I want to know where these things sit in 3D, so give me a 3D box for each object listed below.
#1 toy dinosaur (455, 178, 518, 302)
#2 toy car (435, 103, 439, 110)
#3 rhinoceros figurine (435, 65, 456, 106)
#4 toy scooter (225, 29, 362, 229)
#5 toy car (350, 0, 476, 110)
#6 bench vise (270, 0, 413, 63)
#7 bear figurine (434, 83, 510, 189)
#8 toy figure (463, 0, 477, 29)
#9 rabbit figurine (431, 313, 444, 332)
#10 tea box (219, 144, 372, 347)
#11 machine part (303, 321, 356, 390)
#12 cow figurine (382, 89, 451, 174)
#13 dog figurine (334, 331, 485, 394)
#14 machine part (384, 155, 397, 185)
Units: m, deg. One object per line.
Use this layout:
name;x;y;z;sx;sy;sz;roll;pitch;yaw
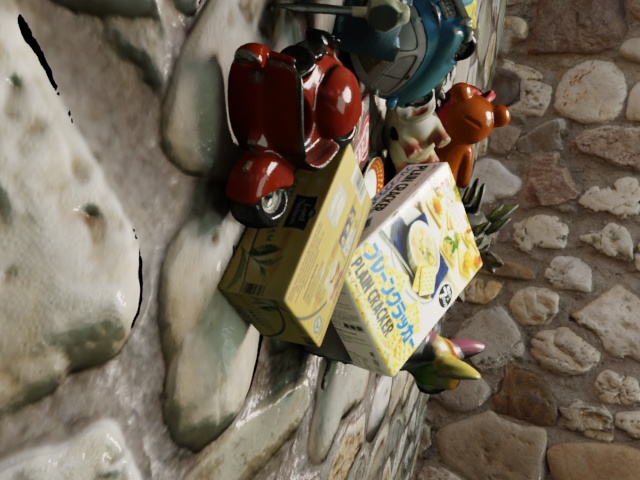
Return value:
toy dinosaur;0.242;-0.007;0.947;0.198;0.105;0.471;-49;-174;4
toy car;0.207;-0.180;1.066;0.089;0.053;0.201;-67;155;-49
rhinoceros figurine;0.196;-0.283;0.942;0.111;0.073;0.190;82;28;-43
toy scooter;-0.023;-0.108;0.422;0.184;0.075;0.135;-57;152;-37
toy car;0.089;-0.210;0.598;0.103;0.161;0.109;-19;86;-25
bench vise;0.063;-0.287;0.453;0.240;0.129;0.224;108;2;-45
bear figurine;0.231;-0.175;0.931;0.195;0.120;0.132;-64;180;30
toy figure;0.239;-0.426;0.971;0.089;0.082;0.180;-52;154;-31
rabbit figurine;0.130;0.116;0.917;0.173;0.163;0.122;21;94;-53
tea box;-0.015;0.001;0.502;0.169;0.068;0.098;-66;150;-28
machine part;0.035;0.068;0.685;0.079;0.079;0.243;36;66;-69
cow figurine;0.128;-0.177;0.769;0.195;0.085;0.127;67;-3;-78
dog figurine;0.130;0.132;0.781;0.108;0.219;0.191;-51;148;-60
machine part;0.122;-0.104;0.894;0.084;0.039;0.139;90;20;-46
